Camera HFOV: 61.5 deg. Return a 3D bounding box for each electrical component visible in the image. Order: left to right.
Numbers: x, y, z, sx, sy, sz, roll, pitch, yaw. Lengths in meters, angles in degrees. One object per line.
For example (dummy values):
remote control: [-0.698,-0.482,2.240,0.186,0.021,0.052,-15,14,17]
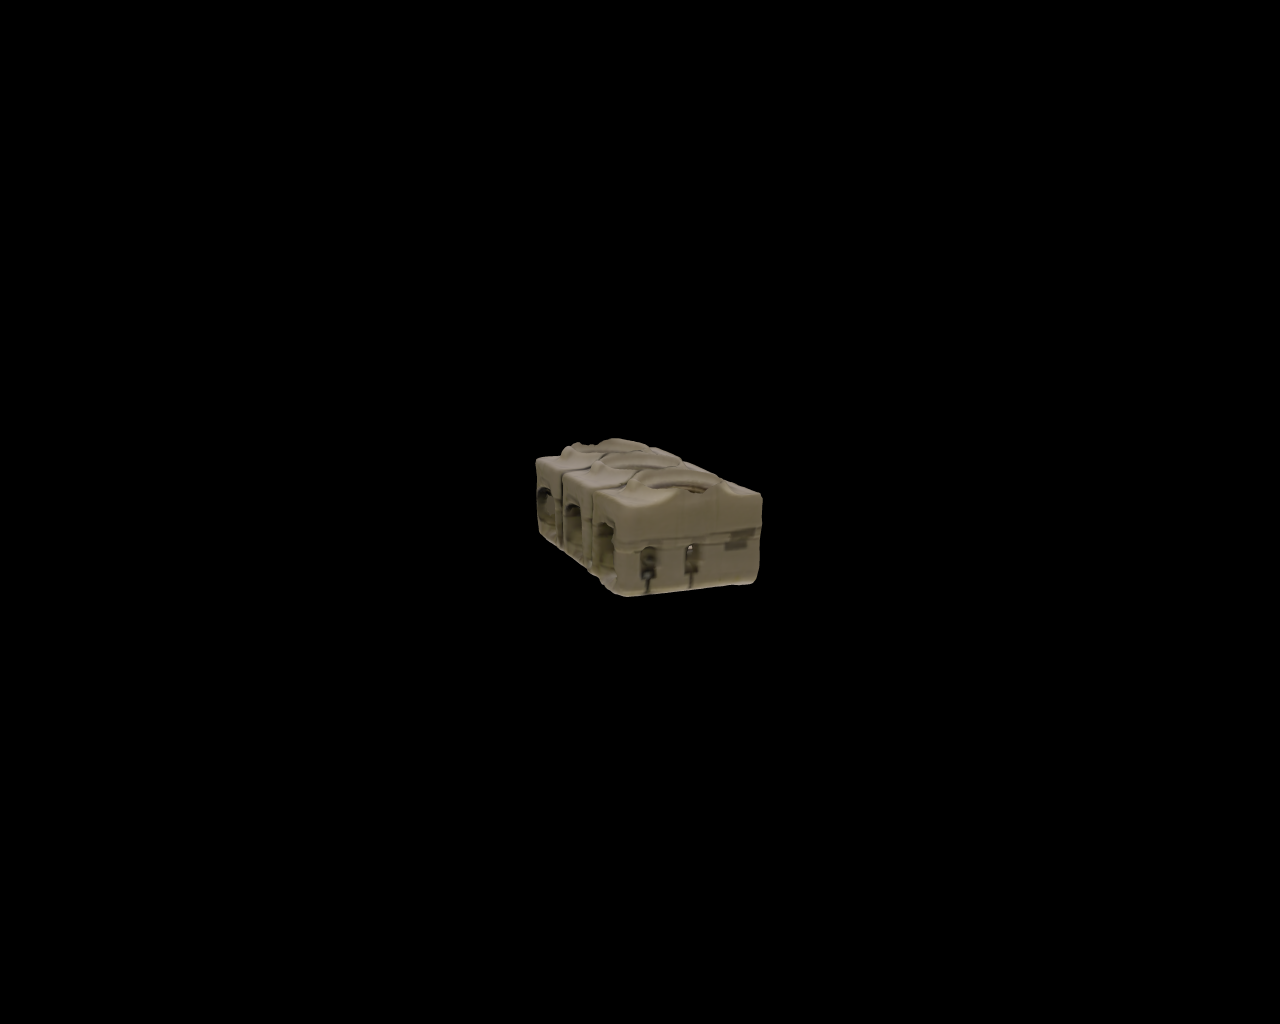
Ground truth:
electrical component: [0.001,-0.003,0.650,0.090,0.061,0.150,-6,15,-23]
